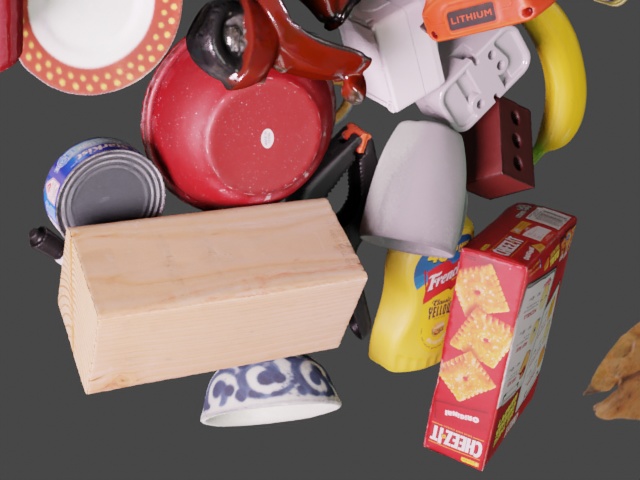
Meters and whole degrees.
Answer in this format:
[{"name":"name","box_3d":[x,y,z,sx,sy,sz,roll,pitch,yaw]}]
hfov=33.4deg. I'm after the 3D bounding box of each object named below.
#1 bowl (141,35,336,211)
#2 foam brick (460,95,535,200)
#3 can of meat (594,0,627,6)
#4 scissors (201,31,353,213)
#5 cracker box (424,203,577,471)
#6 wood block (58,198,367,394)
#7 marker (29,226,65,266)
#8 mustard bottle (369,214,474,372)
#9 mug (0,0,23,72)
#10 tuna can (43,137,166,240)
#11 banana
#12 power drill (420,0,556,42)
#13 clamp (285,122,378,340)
[{"name":"bowl","box_3d":[-0.051,-0.086,0.814,0.161,0.055,0.162,-10,116,-21]},{"name":"foam brick","box_3d":[0.156,-0.082,0.955,0.052,0.051,0.078,16,66,-42]},{"name":"can of meat","box_3d":[0.238,-0.265,0.934,0.083,0.058,0.102,5,110,-33]},{"name":"scissors","box_3d":[-0.035,-0.072,0.875,0.096,0.016,0.202,16,104,-37]},{"name":"cracker box","box_3d":[0.173,0.086,1.030,0.164,0.072,0.214,-33,137,-56]},{"name":"wood block","box_3d":[-0.082,0.038,0.805,0.205,0.090,0.091,-8,141,-25]},{"name":"marker","box_3d":[-0.178,0.024,0.826,0.020,0.020,0.121,-51,132,-1]},{"name":"mustard bottle","box_3d":[0.100,0.024,0.992,0.096,0.058,0.192,-13,121,-41]},{"name":"mug","box_3d":[-0.236,-0.152,0.652,0.117,0.093,0.081,7,122,-2]},{"name":"tuna can","box_3d":[-0.161,-0.033,0.797,0.086,0.034,0.086,-16,123,-27]},{"name":"banana","box_3d":[0.213,-0.157,0.987,0.069,0.037,0.198,-29,127,-19]},{"name":"power drill","box_3d":[0.100,-0.241,0.746,0.057,0.185,0.187,-42,115,-34]},{"name":"clamp","box_3d":[-0.006,0.001,0.922,0.164,0.036,0.210,-4,118,-33]}]
